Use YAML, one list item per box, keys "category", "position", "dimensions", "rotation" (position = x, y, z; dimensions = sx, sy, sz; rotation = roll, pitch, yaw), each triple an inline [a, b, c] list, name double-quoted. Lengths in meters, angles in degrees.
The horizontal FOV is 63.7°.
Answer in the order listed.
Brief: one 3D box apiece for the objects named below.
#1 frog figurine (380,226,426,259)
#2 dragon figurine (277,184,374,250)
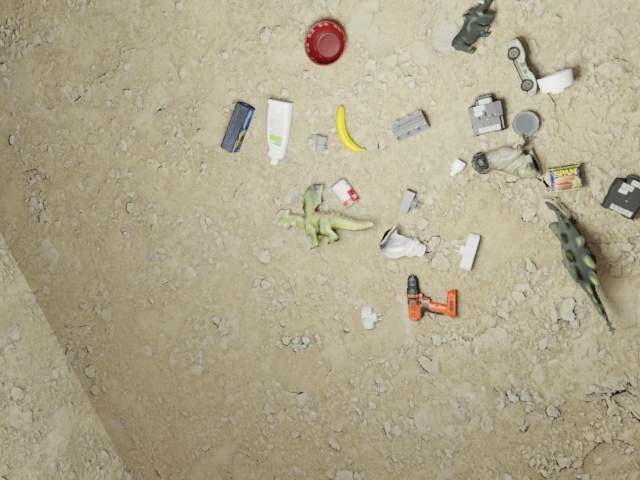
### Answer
- category: "frog figurine"
  position: [0.309, 0.030, 1.934]
  dimensions: [0.159, 0.125, 0.134]
  rotation: [36, 143, -1]
- category: "dragon figurine"
  position: [0.006, -0.100, 1.996]
  dimensions: [0.406, 0.123, 0.243]
  rotation: [-21, 87, 31]
